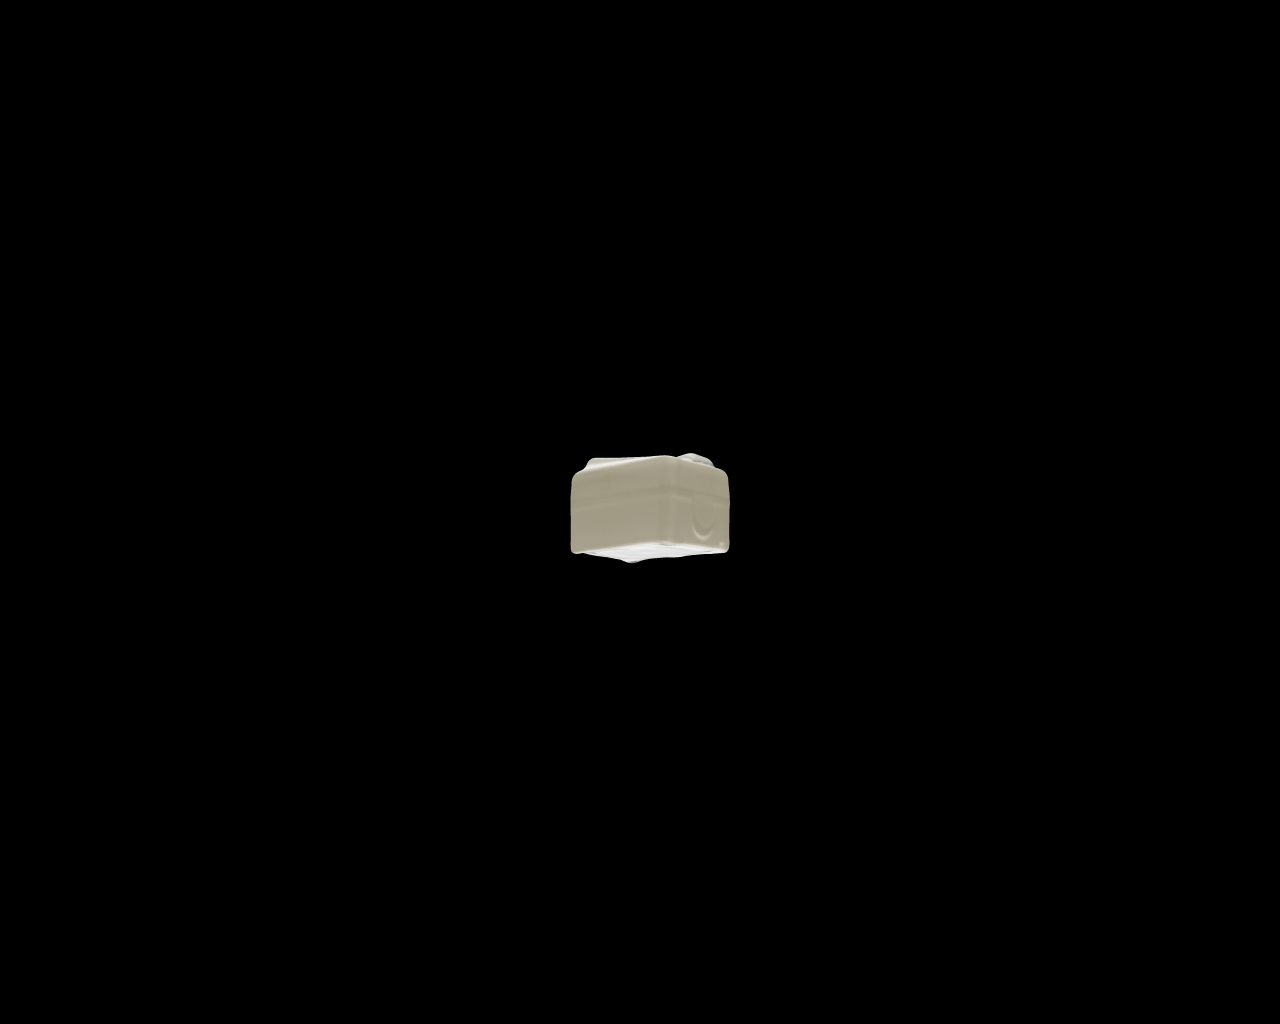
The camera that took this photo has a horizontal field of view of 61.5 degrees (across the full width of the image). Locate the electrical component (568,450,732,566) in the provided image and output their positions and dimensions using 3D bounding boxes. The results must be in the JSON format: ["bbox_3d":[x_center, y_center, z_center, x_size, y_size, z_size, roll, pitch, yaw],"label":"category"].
[{"bbox_3d":[0.001,-0.003,0.650,0.096,0.061,0.062,-8,-13,39],"label":"electrical component"}]
